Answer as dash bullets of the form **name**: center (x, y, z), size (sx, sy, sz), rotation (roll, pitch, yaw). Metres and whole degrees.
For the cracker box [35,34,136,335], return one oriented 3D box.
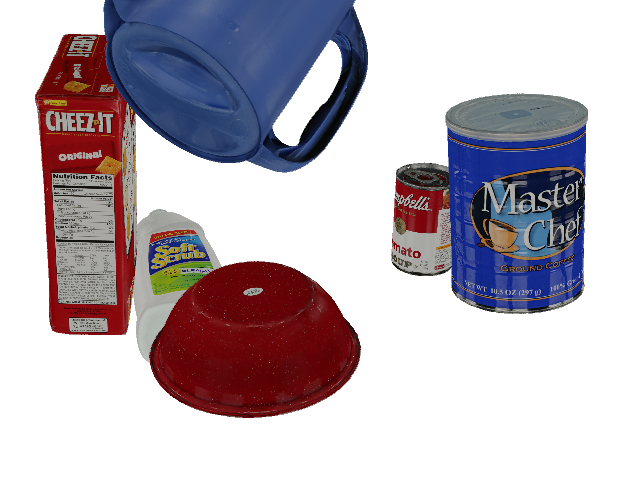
- **cracker box**: center (-0.196, -0.050, 0.913), size (0.072, 0.214, 0.164), rotation (0, 27, -6)

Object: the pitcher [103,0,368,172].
- **pitcher**: center (-0.035, -0.178, 0.813), size (0.145, 0.242, 0.149), rotation (18, -32, 27)

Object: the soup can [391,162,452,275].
- **soup can**: center (0.110, -0.022, 1.120), size (0.068, 0.102, 0.068), rotation (1, 26, -1)

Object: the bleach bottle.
- **bleach bottle**: center (-0.156, 0.032, 1.103), size (0.102, 0.068, 0.251), rotation (-5, 27, -17)

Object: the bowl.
- **bowl**: center (-0.050, 0.062, 0.804), size (0.162, 0.055, 0.162), rotation (-1, 30, 0)

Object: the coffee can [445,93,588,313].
- **coffee can**: center (0.148, -0.030, 0.804), size (0.103, 0.140, 0.103), rotation (-4, 22, 2)
